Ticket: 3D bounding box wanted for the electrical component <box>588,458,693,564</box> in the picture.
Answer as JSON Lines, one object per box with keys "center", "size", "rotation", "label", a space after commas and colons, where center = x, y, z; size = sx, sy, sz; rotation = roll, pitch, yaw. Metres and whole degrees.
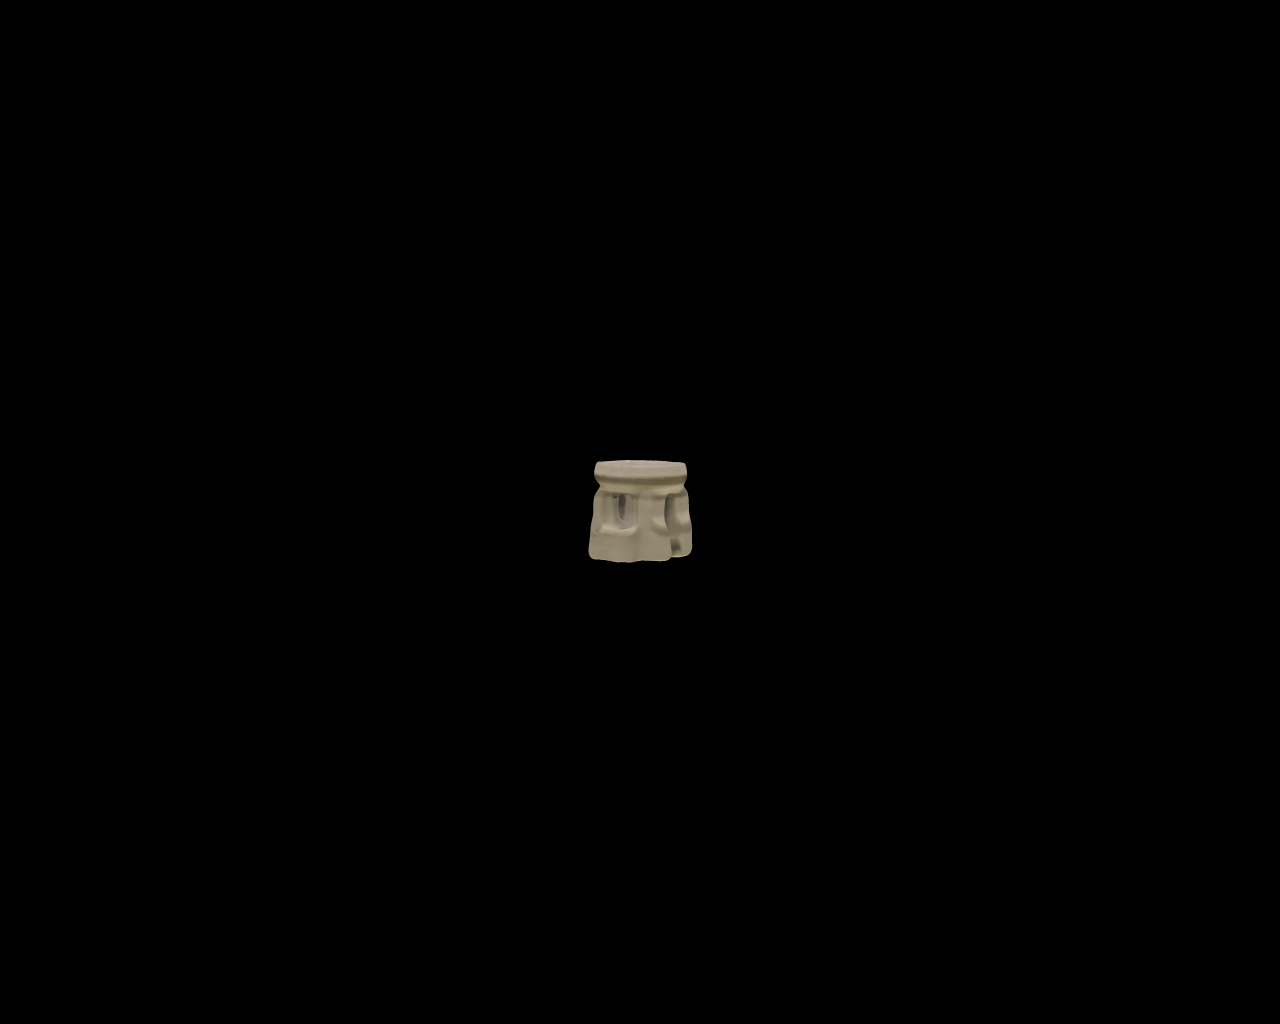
{"center": [0.001, -0.003, 0.650], "size": [0.058, 0.057, 0.078], "rotation": [5, 9, 35], "label": "electrical component"}
